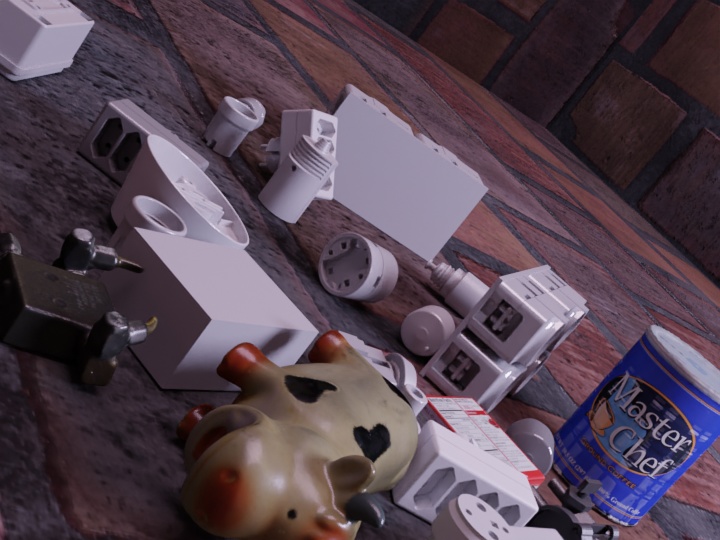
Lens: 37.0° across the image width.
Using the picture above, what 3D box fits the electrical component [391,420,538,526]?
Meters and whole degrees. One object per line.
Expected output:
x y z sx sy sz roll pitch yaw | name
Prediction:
0.064 0.132 0.706 0.083 0.047 0.075 32 18 -18 | electrical component

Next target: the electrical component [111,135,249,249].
-0.123 -0.041 0.754 0.099 0.064 0.099 34 17 -12 | electrical component

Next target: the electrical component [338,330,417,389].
0.005 0.076 0.742 0.055 0.048 0.066 21 22 -26 | electrical component

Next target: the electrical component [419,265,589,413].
0.136 0.059 0.950 0.060 0.105 0.186 42 17 14 | electrical component

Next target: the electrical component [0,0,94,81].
-0.291 -0.211 0.880 0.109 0.056 0.108 37 16 -3 | electrical component

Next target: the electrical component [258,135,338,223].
-0.054 -0.088 0.996 0.043 0.081 0.043 34 17 -12 | electrical component

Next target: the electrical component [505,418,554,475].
0.134 0.137 0.852 0.040 0.040 0.078 38 17 2 | electrical component

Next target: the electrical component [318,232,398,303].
0.000 0.000 0.921 0.055 0.055 0.047 49 16 33 | electrical component

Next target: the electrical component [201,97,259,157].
-0.127 -0.138 1.039 0.040 0.046 0.040 34 17 -12 | electrical component

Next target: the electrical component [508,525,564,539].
0.105 0.194 0.628 0.066 0.047 0.076 18 26 -47 | electrical component

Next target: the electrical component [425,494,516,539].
0.054 0.159 0.600 0.045 0.055 0.045 34 17 -12 | electrical component

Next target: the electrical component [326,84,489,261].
0.032 -0.108 1.188 0.186 0.105 0.060 33 17 -16 | electrical component

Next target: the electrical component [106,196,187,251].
-0.140 -0.018 0.689 0.040 0.046 0.040 34 17 -12 | electrical component

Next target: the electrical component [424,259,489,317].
0.100 0.018 1.104 0.078 0.040 0.040 39 16 8 | electrical component

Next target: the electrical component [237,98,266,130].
-0.125 -0.164 1.136 0.035 0.035 0.061 40 19 8 | electrical component

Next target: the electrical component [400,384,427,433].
0.017 0.099 0.672 0.043 0.062 0.043 34 17 -12 | electrical component

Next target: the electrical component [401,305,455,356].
0.063 0.051 0.939 0.040 0.040 0.078 41 16 12 | electrical component

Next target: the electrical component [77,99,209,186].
-0.161 -0.090 0.837 0.083 0.047 0.075 38 16 0 | electrical component

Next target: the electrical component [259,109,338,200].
-0.068 -0.113 1.065 0.076 0.083 0.047 3 -2 29 | electrical component
